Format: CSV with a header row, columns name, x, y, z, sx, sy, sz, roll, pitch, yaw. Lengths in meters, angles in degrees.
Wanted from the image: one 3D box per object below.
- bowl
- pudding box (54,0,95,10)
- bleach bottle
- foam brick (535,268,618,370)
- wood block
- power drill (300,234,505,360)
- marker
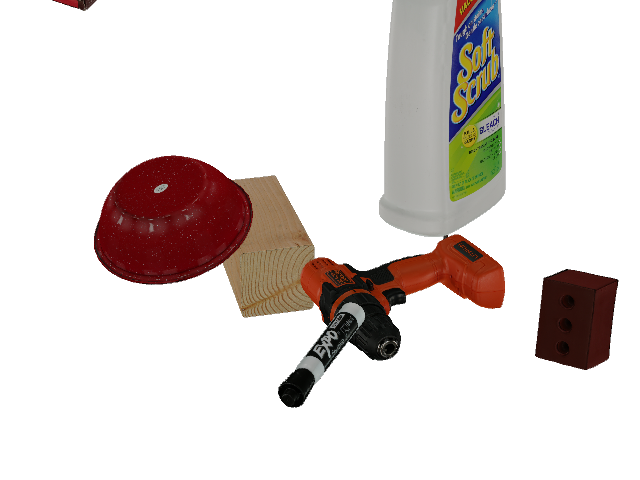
name,x,y,z,sx,sy,sz,roll,pitch,yaw
bowl,-0.150,-0.033,1.041,0.162,0.162,0.055,-6,-46,6
pudding box,-0.194,-0.223,0.805,0.090,0.039,0.113,19,38,5
bleach bottle,0.084,-0.135,0.742,0.068,0.251,0.102,21,37,39
foam brick,0.232,0.071,0.968,0.053,0.078,0.051,13,18,36
wood block,-0.076,0.003,1.343,0.090,0.090,0.206,-6,29,-13
power drill,0.091,0.054,1.097,0.187,0.057,0.185,-11,27,-20
marker,0.001,0.077,0.725,0.020,0.020,0.121,0,24,24
